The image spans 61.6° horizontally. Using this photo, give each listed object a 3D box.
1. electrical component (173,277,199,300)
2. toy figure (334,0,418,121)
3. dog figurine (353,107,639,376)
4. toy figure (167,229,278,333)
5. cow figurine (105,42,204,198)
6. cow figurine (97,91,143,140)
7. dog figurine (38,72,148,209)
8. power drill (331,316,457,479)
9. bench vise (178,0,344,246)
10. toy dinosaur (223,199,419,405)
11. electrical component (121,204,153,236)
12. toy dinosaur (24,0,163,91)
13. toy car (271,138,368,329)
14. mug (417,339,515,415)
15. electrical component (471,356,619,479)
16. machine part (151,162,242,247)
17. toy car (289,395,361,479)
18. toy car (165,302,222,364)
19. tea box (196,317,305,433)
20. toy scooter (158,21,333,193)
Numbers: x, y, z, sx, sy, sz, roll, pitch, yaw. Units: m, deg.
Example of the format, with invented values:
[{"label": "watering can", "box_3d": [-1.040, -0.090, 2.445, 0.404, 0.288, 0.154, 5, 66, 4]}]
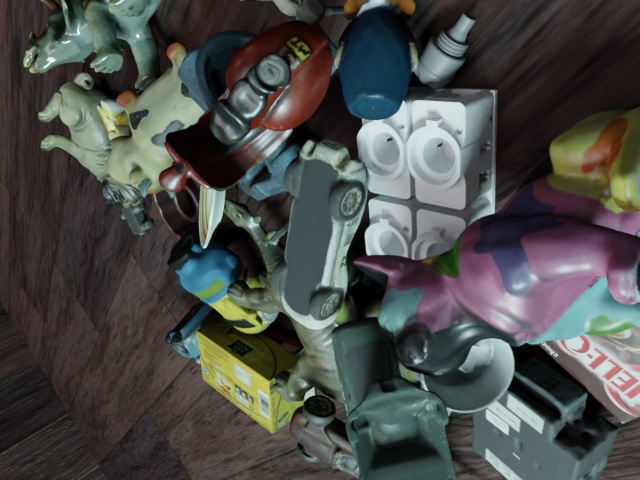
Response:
[{"label": "electrical component", "box_3d": [-0.199, 0.058, 0.887, 0.075, 0.048, 0.119, 57, 141, 4]}, {"label": "toy figure", "box_3d": [0.046, -0.178, 0.445, 0.058, 0.064, 0.154, 159, 118, -63]}, {"label": "dog figurine", "box_3d": [0.134, 0.009, 0.395, 0.219, 0.191, 0.108, -6, 147, 45]}, {"label": "toy figure", "box_3d": [-0.132, 0.062, 0.751, 0.180, 0.082, 0.089, 39, 150, -28]}, {"label": "cow figurine", "box_3d": [-0.196, -0.138, 0.681, 0.195, 0.085, 0.127, -35, 79, 20]}, {"label": "cow figurine", "box_3d": [-0.275, -0.185, 0.802, 0.167, 0.098, 0.068, 17, 132, 63]}, {"label": "dog figurine", "box_3d": [-0.352, -0.161, 0.899, 0.191, 0.121, 0.172, 38, 141, 5]}, {"label": "power drill", "box_3d": [0.066, 0.183, 0.469, 0.207, 0.086, 0.232, 52, -154, -82]}, {"label": "bench vise", "box_3d": [-0.044, -0.138, 0.550, 0.223, 0.129, 0.240, 56, 145, 2]}, {"label": "toy dinosaur", "box_3d": [0.028, 0.137, 0.652, 0.471, 0.105, 0.198, 55, 138, -1]}, {"label": "electrical component", "box_3d": [-0.345, -0.039, 1.008, 0.094, 0.021, 0.063, -13, 103, 50]}, {"label": "toy dinosaur", "box_3d": [-0.228, -0.320, 0.642, 0.405, 0.131, 0.192, -32, 76, 41]}, {"label": "toy car", "box_3d": [-0.001, -0.002, 0.531, 0.074, 0.056, 0.201, 31, 124, 33]}, {"label": "mug", "box_3d": [0.122, 0.111, 0.506, 0.081, 0.107, 0.109, 14, 101, -2]}, {"label": "electrical component", "box_3d": [0.203, 0.177, 0.499, 0.115, 0.058, 0.134, 36, 141, 44]}, {"label": "machine part", "box_3d": [-0.187, -0.061, 0.798, 0.180, 0.056, 0.179, 25, 130, 34]}, {"label": "toy car", "box_3d": [0.053, 0.253, 0.611, 0.202, 0.053, 0.089, 25, 126, 20]}, {"label": "toy car", "box_3d": [-0.189, 0.164, 0.904, 0.103, 0.109, 0.161, 45, 151, -8]}, {"label": "tea box", "box_3d": [-0.103, 0.190, 0.787, 0.170, 0.068, 0.098, 25, 125, 39]}, {"label": "toy scooter", "box_3d": [-0.068, -0.095, 0.436, 0.075, 0.135, 0.184, 45, 123, -5]}]
